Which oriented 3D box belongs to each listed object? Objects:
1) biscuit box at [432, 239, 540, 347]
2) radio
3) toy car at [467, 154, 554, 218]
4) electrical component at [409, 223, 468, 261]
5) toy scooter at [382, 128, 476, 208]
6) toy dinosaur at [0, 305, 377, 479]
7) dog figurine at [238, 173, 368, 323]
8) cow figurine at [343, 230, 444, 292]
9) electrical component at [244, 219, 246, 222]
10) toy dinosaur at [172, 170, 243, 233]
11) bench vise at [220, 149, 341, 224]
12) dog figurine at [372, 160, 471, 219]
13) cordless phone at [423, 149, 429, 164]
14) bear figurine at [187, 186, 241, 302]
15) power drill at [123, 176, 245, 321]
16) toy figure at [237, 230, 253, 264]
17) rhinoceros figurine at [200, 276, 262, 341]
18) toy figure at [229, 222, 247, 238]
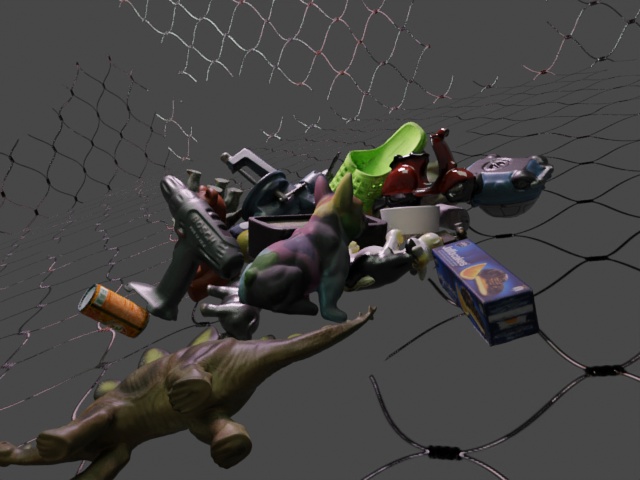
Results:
[{"bbox_3d":[0.206,0.059,0.697,0.063,0.059,0.203,-17,17,-1],"label":"biscuit box"},{"bbox_3d":[-0.002,-0.003,0.950,0.229,0.073,0.131,-5,13,-24],"label":"radio"},{"bbox_3d":[0.336,-0.092,0.968,0.162,0.102,0.109,5,35,42],"label":"toy car"},{"bbox_3d":[0.202,0.001,0.903,0.102,0.045,0.078,-14,19,6],"label":"electrical component"},{"bbox_3d":[0.191,-0.127,0.972,0.184,0.135,0.075,-5,1,39],"label":"toy scooter"},{"bbox_3d":[-0.139,0.166,0.616,0.472,0.105,0.199,-14,14,-8],"label":"toy dinosaur"},{"bbox_3d":[-0.015,0.002,0.784,0.191,0.219,0.109,15,-10,-34],"label":"dog figurine"},{"bbox_3d":[0.111,0.034,0.843,0.167,0.068,0.098,-14,23,18],"label":"cow figurine"},{"bbox_3d":[-0.117,-0.059,1.321,0.119,0.048,0.075,-17,-12,-32],"label":"electrical component"},{"bbox_3d":[-0.279,-0.055,1.330,0.131,0.192,0.405,10,14,-23],"label":"toy dinosaur"},{"bbox_3d":[-0.090,-0.111,1.064,0.241,0.128,0.223,39,68,16],"label":"bench vise"},{"bbox_3d":[0.203,-0.086,1.111,0.191,0.121,0.172,-31,-22,14],"label":"dog figurine"},{"bbox_3d":[0.185,-0.145,1.210,0.146,0.089,0.184,-45,-18,11],"label":"cordless phone"},{"bbox_3d":[-0.228,0.001,1.039,0.132,0.195,0.120,-24,22,-21],"label":"bear figurine"},{"bbox_3d":[-0.254,0.023,0.956,0.207,0.232,0.086,-51,-22,0],"label":"power drill"},{"bbox_3d":[-0.083,0.000,1.105,0.180,0.082,0.089,-24,23,-18],"label":"toy figure"},{"bbox_3d":[-0.121,0.094,0.861,0.112,0.073,0.190,-15,18,10],"label":"rhinoceros figurine"},{"bbox_3d":[-0.136,-0.015,1.239,0.155,0.057,0.064,-6,49,24],"label":"toy figure"}]
